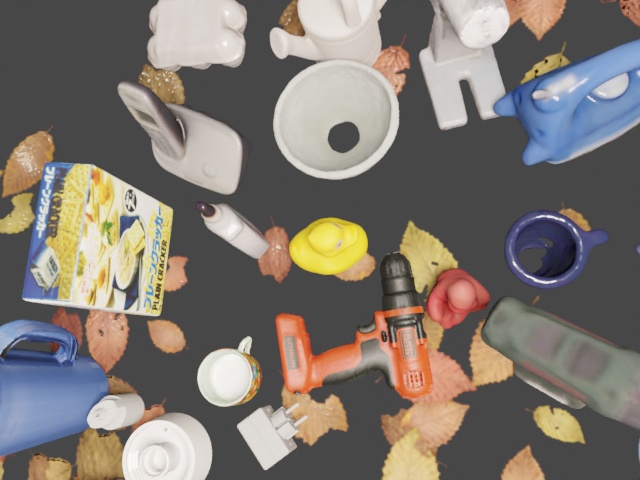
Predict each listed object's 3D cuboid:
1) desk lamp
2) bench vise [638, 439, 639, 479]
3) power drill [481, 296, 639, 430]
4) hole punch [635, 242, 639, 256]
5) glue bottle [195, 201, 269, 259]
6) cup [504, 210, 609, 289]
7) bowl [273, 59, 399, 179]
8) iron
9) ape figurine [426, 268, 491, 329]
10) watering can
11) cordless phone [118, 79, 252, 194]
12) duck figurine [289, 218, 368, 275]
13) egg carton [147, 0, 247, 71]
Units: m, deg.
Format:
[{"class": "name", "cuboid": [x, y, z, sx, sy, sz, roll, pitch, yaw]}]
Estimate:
[{"class": "desk lamp", "cuboid": [0.176, -0.275, 0.703, 0.118, 0.214, 0.203, -15, 77, 7]}, {"class": "bench vise", "cuboid": [0.376, 0.261, 0.560, 0.121, 0.220, 0.207, 10, 81, 12]}, {"class": "power drill", "cuboid": [0.279, 0.139, 0.607, 0.229, 0.208, 0.076, 28, 85, 14]}, {"class": "hole punch", "cuboid": [0.447, 0.016, 0.661, 0.108, 0.091, 0.101, -30, 75, 3]}, {"class": "glue bottle", "cuboid": [-0.118, -0.021, 0.727, 0.078, 0.173, 0.037, 40, 88, 15]}, {"class": "cup", "cuboid": [0.277, 0.014, 0.690, 0.117, 0.095, 0.091, -15, 77, 7]}, {"class": "bowl", "cuboid": [0.025, -0.153, 0.778, 0.167, 0.075, 0.167, -2, 79, 10]}, {"class": "iron", "cuboid": [0.352, -0.197, 0.693, 0.258, 0.141, 0.118, -26, 76, 4]}, {"class": "ape figurine", "cuboid": [0.169, 0.069, 0.700, 0.077, 0.092, 0.076, 2, 79, 11]}, {"class": "watering can", "cuboid": [0.017, -0.293, 0.745, 0.100, 0.194, 0.173, 33, 87, 15]}, {"class": "cordless phone", "cuboid": [-0.177, -0.139, 0.754, 0.147, 0.185, 0.094, 21, 83, 14]}, {"class": "duck figurine", "cuboid": [0.007, 0.003, 0.745, 0.104, 0.086, 0.077, -10, 77, 8]}, {"class": "egg carton", "cuboid": [-0.181, -0.305, 0.847, 0.150, 0.069, 0.107, -2, 79, 10]}]
